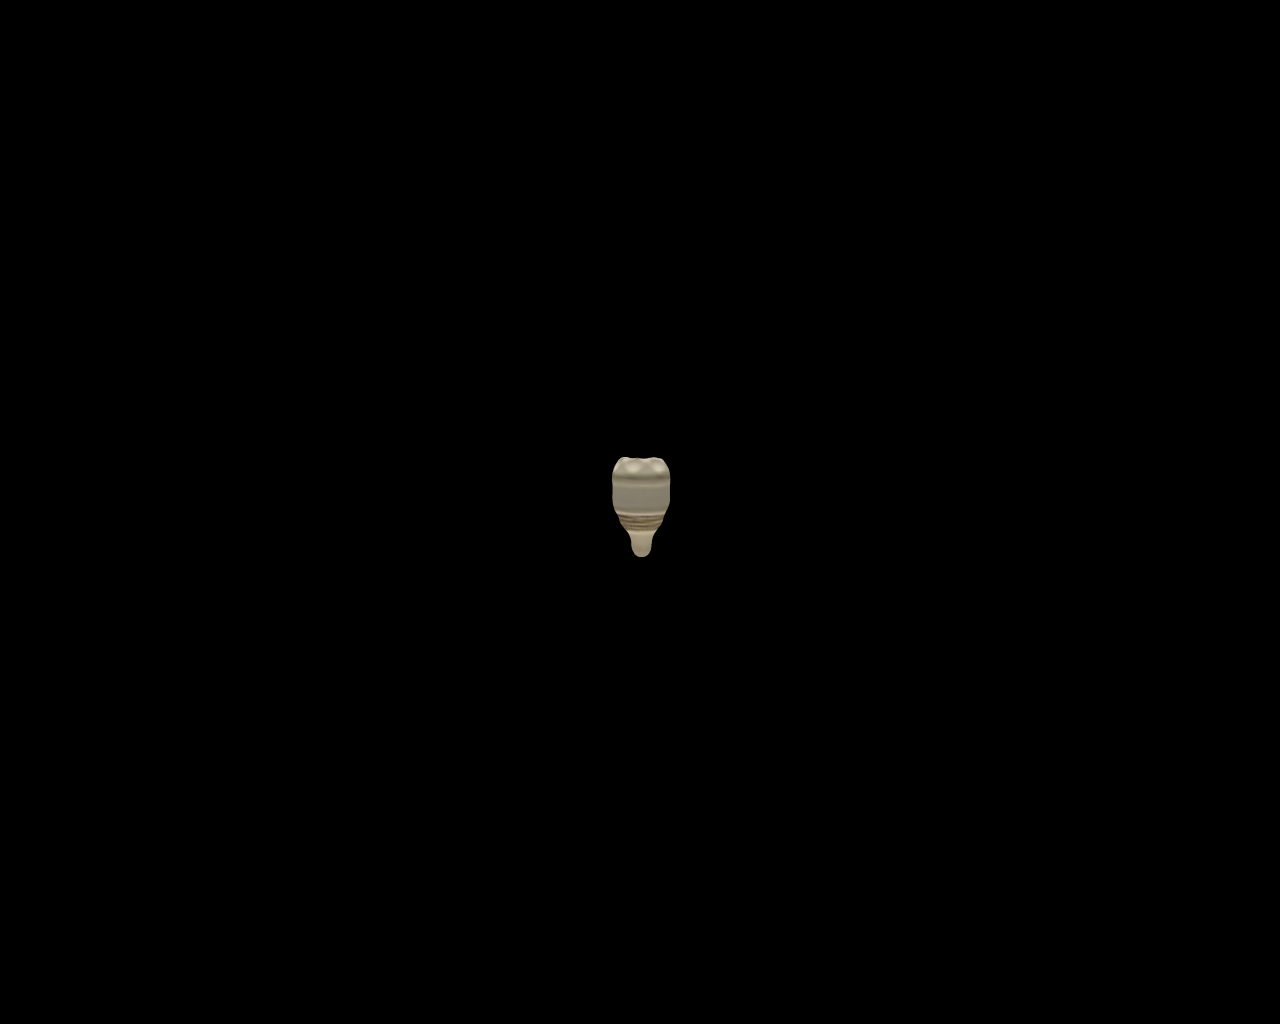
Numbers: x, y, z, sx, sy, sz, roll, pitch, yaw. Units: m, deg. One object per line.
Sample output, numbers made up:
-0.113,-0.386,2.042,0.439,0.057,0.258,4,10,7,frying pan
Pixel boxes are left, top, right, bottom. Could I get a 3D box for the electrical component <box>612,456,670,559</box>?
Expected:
0.001,-0.003,0.650,0.035,0.061,0.035,0,7,0,electrical component
